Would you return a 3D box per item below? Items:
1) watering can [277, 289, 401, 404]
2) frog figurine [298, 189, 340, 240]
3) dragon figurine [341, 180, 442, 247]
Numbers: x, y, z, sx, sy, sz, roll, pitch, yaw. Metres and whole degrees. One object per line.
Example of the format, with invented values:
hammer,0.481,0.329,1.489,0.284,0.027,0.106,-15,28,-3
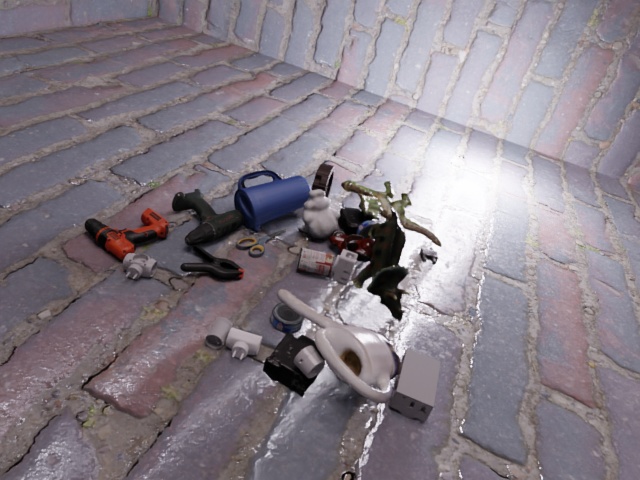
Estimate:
watering can,0.056,0.237,1.204,0.353,0.103,0.223,46,17,32
frog figurine,0.005,-0.085,1.697,0.137,0.156,0.125,-1,37,-26
dragon figurine,0.231,-0.097,1.821,0.244,0.120,0.416,-10,45,-45
